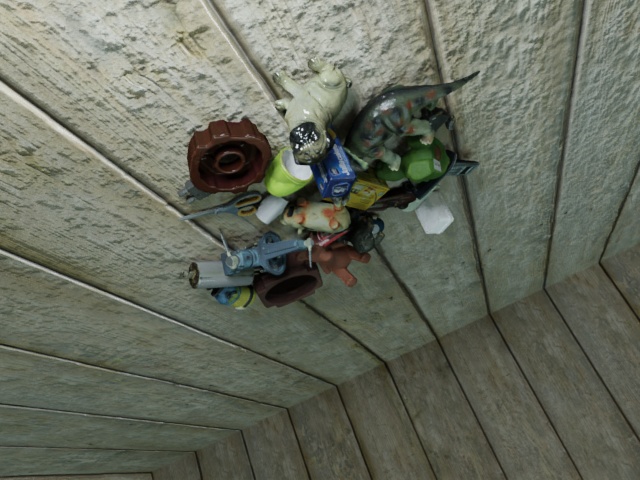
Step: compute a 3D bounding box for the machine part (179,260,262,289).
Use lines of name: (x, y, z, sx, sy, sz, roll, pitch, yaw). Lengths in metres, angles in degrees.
machine part: (-0.274, 0.094, 1.496, 0.243, 0.079, 0.079, -3, 146, -35)

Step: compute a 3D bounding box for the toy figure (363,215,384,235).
toy figure: (0.124, -0.048, 1.567, 0.154, 0.058, 0.064, 5, 97, -42)

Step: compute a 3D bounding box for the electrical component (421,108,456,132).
electrical component: (0.272, -0.282, 1.273, 0.102, 0.045, 0.078, 7, 139, -43)

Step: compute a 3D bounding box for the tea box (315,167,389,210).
tea box: (0.083, -0.139, 1.357, 0.169, 0.068, 0.098, 10, 138, -47)

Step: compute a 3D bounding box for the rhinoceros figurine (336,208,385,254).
rhinoceros figurine: (0.089, -0.027, 1.444, 0.073, 0.191, 0.112, 33, 97, -41)

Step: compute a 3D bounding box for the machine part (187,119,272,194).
machine part: (-0.188, -0.169, 1.104, 0.179, 0.056, 0.179, -15, 144, -11)

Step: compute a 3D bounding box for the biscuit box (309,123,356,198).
biscuit box: (0.007, -0.179, 1.086, 0.059, 0.203, 0.062, -7, 147, -25)

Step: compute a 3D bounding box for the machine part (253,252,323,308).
machine part: (-0.101, 0.119, 1.660, 0.201, 0.087, 0.200, -23, 153, -3)

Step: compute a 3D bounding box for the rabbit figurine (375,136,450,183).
rabbit figurine: (0.223, -0.197, 1.339, 0.170, 0.121, 0.159, -10, 177, 37)

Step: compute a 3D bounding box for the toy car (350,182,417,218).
toy car: (0.182, -0.108, 1.508, 0.202, 0.053, 0.089, -13, 154, -20)

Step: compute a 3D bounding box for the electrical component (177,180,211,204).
electrical component: (-0.266, -0.114, 1.192, 0.094, 0.021, 0.063, -28, 152, 8)

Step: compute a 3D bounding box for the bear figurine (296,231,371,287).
bear figurine: (0.035, 0.044, 1.517, 0.120, 0.132, 0.195, -59, 148, 3)

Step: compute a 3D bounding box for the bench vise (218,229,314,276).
bench vise: (-0.135, 0.032, 1.421, 0.241, 0.129, 0.223, -14, 166, 25)

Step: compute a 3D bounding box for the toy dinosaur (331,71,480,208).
toy dinosaur: (0.141, -0.252, 1.164, 0.192, 0.131, 0.404, 10, 132, -47)

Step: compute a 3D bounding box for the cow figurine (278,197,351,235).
cow figurine: (-0.016, -0.058, 1.356, 0.195, 0.085, 0.127, 6, 168, 24)

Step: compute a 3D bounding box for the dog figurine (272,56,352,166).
dog figurine: (0.008, -0.231, 1.009, 0.172, 0.191, 0.121, -24, 153, -2)

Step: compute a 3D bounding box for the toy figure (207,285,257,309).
toy figure: (-0.260, 0.158, 1.617, 0.089, 0.082, 0.180, -28, 150, 14)

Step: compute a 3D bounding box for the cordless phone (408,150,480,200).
cordless phone: (0.342, -0.179, 1.470, 0.184, 0.089, 0.146, -4, 147, -40)
